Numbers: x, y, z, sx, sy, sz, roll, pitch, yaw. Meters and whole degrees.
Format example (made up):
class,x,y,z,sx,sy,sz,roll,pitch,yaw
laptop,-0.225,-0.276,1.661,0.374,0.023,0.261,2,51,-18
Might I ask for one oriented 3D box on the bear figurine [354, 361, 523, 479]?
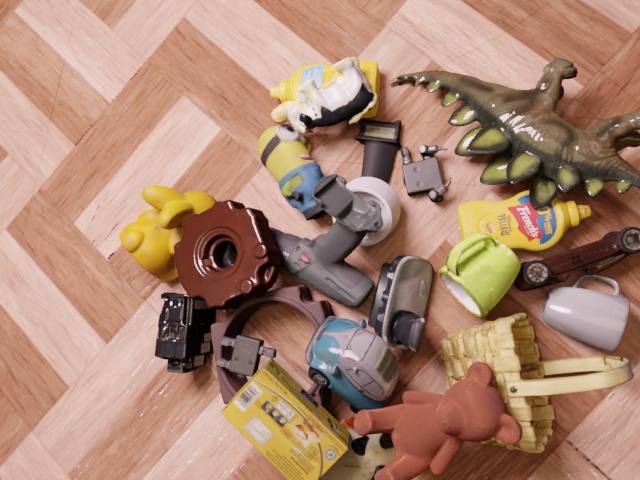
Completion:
class,x,y,z,sx,sy,sz,roll,pitch,yaw
bear figurine,0.155,0.249,0.715,0.196,0.132,0.120,-48,56,50

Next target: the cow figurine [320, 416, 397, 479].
class,x,y,z,sx,sy,sz,roll,pitch,yaw
cow figurine,0.075,0.339,0.838,0.127,0.085,0.195,40,91,20

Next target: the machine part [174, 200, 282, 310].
class,x,y,z,sx,sy,sz,roll,pitch,yaw
machine part,-0.152,0.024,0.862,0.180,0.056,0.179,-3,81,20

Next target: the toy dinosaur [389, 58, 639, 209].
class,x,y,z,sx,sy,sz,roll,pitch,yaw
toy dinosaur,0.312,-0.175,0.817,0.198,0.105,0.472,-44,57,-2

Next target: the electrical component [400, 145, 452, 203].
class,x,y,z,sx,sy,sz,roll,pitch,yaw
electrical component,0.175,-0.111,0.889,0.078,0.045,0.102,-5,82,11

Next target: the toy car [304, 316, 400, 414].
class,x,y,z,sx,sy,sz,roll,pitch,yaw
toy car,0.063,0.188,0.799,0.161,0.103,0.109,48,53,-13

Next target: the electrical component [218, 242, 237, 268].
class,x,y,z,sx,sy,sz,roll,pitch,yaw
electrical component,-0.165,0.010,0.938,0.048,0.075,0.119,-26,82,9

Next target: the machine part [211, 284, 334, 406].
class,x,y,z,sx,sy,sz,roll,pitch,yaw
machine part,-0.071,0.184,0.890,0.202,0.087,0.201,-13,80,10

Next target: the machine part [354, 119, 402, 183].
class,x,y,z,sx,sy,sz,roll,pitch,yaw
machine part,0.096,-0.139,0.916,0.084,0.039,0.138,6,83,6

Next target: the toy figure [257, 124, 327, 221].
class,x,y,z,sx,sy,sz,roll,pitch,yaw
toy figure,-0.045,-0.116,0.923,0.089,0.082,0.180,-27,80,8

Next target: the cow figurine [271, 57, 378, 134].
class,x,y,z,sx,sy,sz,roll,pitch,yaw
cow figurine,0.006,-0.217,0.878,0.167,0.068,0.098,-29,98,19

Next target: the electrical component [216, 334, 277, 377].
class,x,y,z,sx,sy,sz,roll,pitch,yaw
electrical component,-0.116,0.184,0.845,0.094,0.021,0.063,10,86,14

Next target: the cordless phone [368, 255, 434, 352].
class,x,y,z,sx,sy,sz,roll,pitch,yaw
cordless phone,0.133,0.093,0.799,0.089,0.184,0.146,15,86,1

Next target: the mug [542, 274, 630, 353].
class,x,y,z,sx,sy,sz,roll,pitch,yaw
mug,0.393,0.099,0.798,0.107,0.080,0.109,15,75,20

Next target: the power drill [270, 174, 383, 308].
class,x,y,z,sx,sy,sz,roll,pitch,yaw
power drill,-0.002,-0.003,0.852,0.232,0.086,0.207,37,133,11

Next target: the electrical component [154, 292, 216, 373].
class,x,y,z,sx,sy,sz,roll,pitch,yaw
electrical component,-0.226,0.156,0.914,0.058,0.115,0.134,2,82,15

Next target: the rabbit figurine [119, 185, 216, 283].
class,x,y,z,sx,sy,sz,roll,pitch,yaw
rabbit figurine,-0.261,-0.033,0.941,0.173,0.162,0.122,-34,64,-11

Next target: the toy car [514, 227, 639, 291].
class,x,y,z,sx,sy,sz,roll,pitch,yaw
toy car,0.387,0.030,0.801,0.202,0.089,0.053,-20,79,9

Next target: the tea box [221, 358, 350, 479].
class,x,y,z,sx,sy,sz,roll,pitch,yaw
tea box,-0.048,0.271,0.795,0.169,0.068,0.098,45,94,2
